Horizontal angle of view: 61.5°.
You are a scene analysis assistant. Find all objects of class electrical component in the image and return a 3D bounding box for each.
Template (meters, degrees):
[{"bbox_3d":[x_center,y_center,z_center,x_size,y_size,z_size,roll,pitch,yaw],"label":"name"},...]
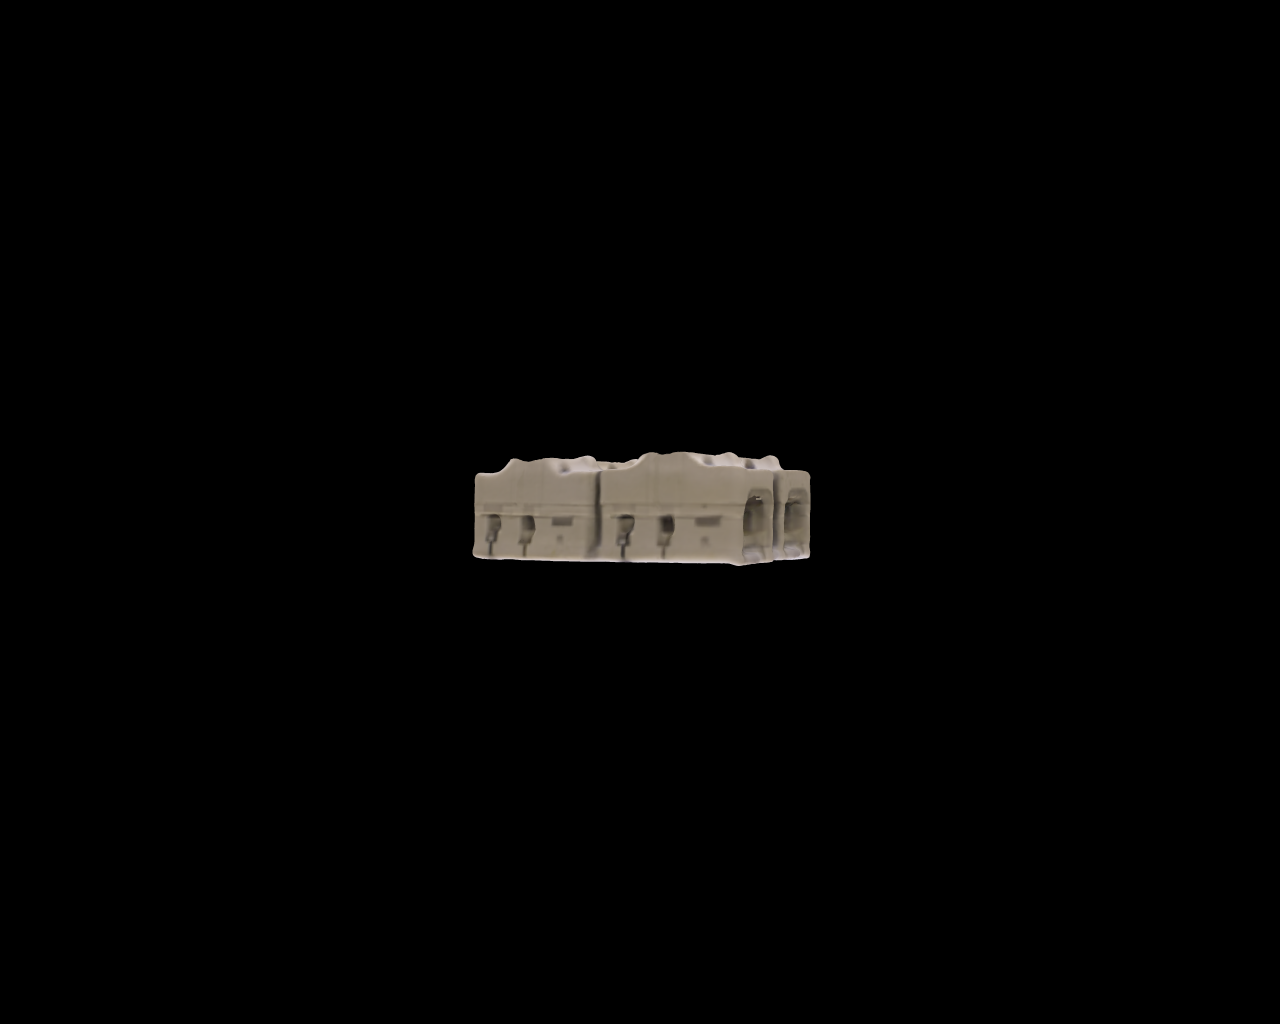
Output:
[{"bbox_3d":[0.001,-0.003,0.650,0.186,0.060,0.105,0,0,32],"label":"electrical component"}]
